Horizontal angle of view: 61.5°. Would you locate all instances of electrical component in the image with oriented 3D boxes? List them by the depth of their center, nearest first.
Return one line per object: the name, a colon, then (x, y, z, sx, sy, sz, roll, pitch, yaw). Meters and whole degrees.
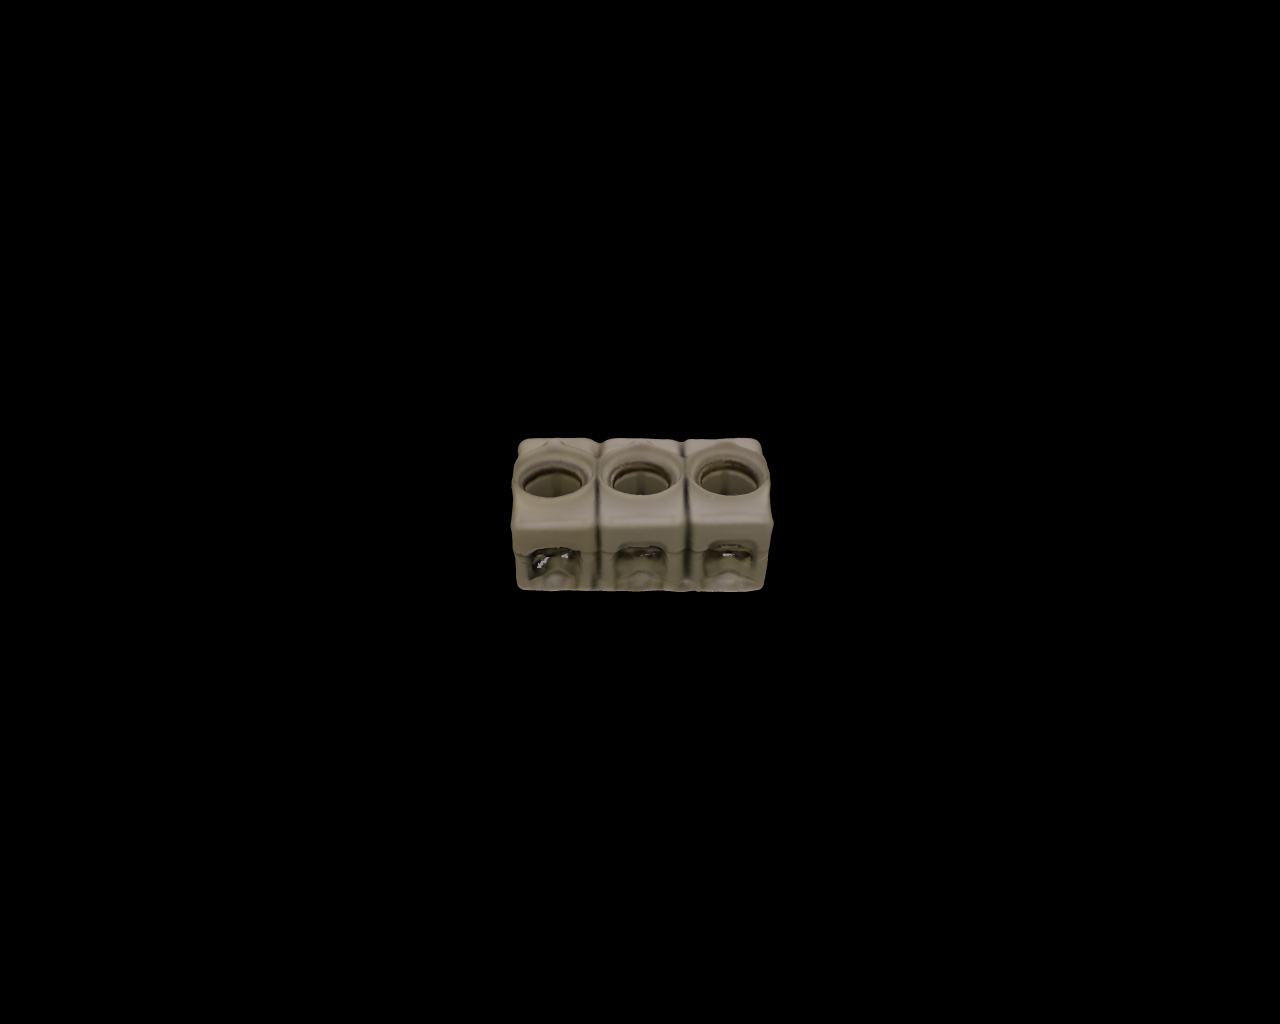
electrical component: (0.001, -0.003, 0.650, 0.150, 0.061, 0.090, 0, 39, 0)
